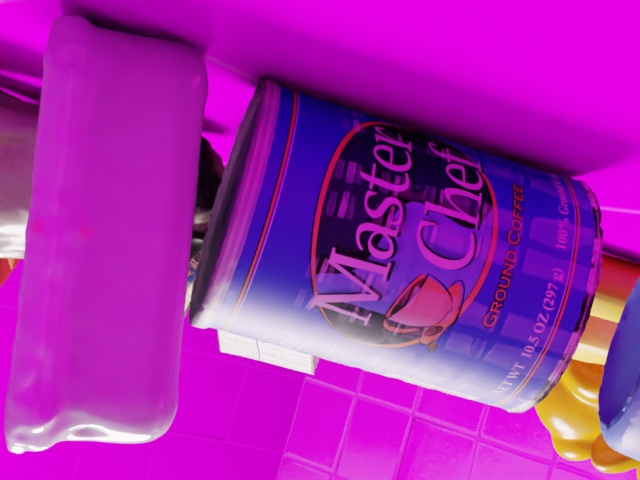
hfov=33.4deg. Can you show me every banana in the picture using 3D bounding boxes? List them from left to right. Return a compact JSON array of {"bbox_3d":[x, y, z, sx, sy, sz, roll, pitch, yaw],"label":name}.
[{"bbox_3d":[0.154,0.020,0.636,0.198,0.037,0.069,17,-167,-1],"label":"banana"}]

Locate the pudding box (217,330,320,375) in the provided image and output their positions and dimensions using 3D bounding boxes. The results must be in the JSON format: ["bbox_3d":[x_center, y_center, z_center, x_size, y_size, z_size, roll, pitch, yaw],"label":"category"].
[{"bbox_3d":[-0.043,0.064,0.910,0.090,0.039,0.113,12,145,9],"label":"pudding box"}]

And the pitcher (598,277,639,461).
[{"bbox_3d":[0.268,0.081,0.504,0.243,0.149,0.145,19,-169,5],"label":"pitcher"}]

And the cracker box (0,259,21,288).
[{"bbox_3d":[-0.293,-0.024,0.762,0.164,0.072,0.213,10,-156,-1],"label":"cracker box"}]

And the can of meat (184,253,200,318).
[{"bbox_3d":[-0.139,0.022,0.909,0.084,0.057,0.102,31,140,-1],"label":"can of meat"}]

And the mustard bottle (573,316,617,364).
[{"bbox_3d":[0.259,0.071,0.712,0.192,0.058,0.096,11,179,40],"label":"mustard bottle"}]

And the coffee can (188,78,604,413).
[{"bbox_3d":[0.028,0.004,0.437,0.140,0.103,0.103,16,175,-10],"label":"coffee can"}]
